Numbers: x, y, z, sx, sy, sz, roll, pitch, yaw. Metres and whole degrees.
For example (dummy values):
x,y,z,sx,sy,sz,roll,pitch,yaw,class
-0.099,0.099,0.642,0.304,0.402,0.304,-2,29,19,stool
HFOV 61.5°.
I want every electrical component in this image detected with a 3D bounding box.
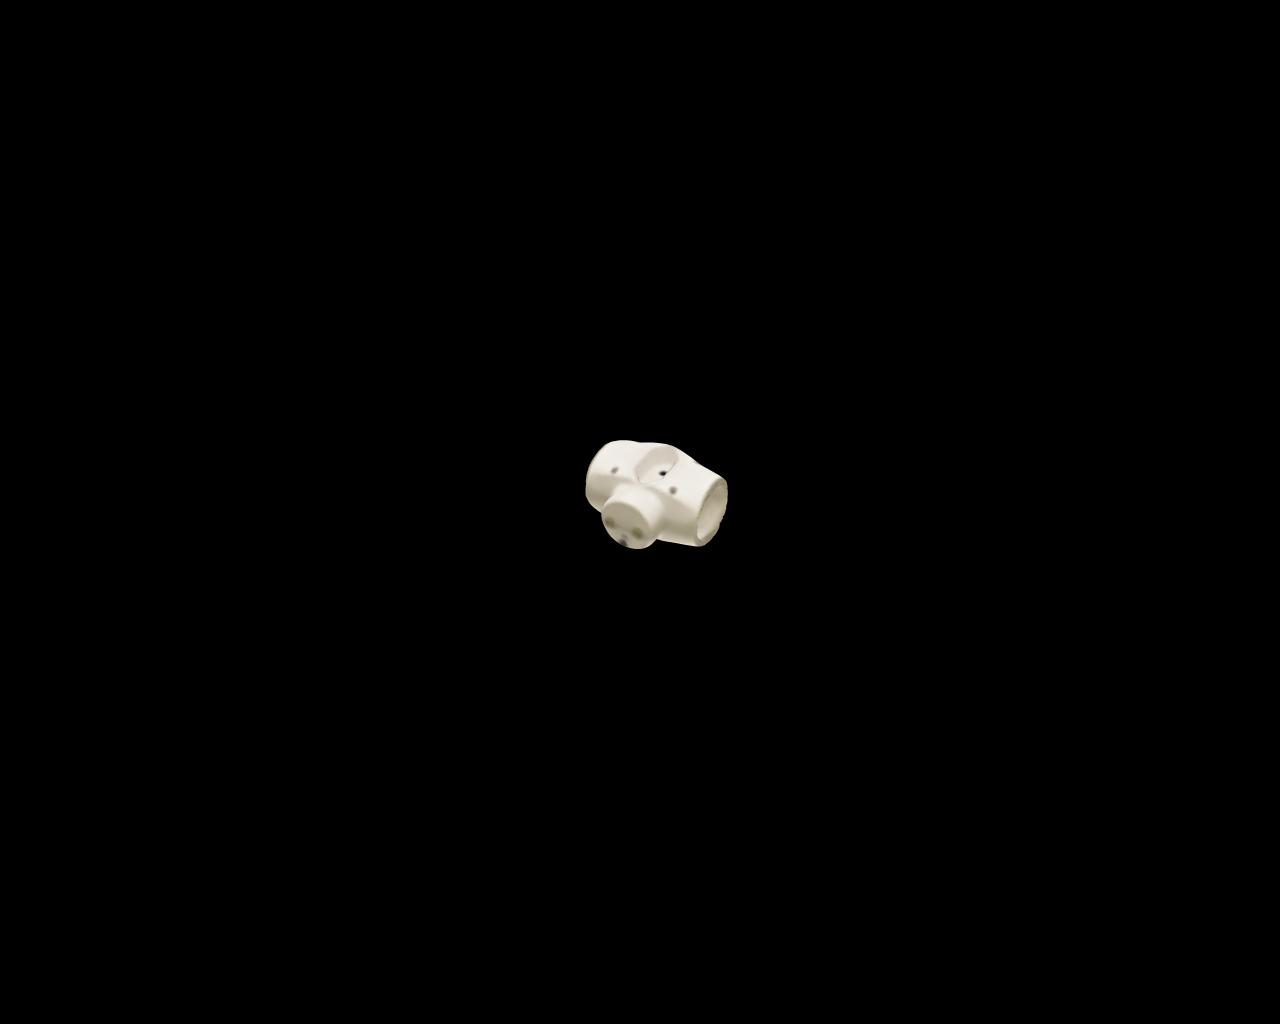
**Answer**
x,y,z,sx,sy,sz,roll,pitch,yaw,class
0.001,-0.003,0.650,0.077,0.043,0.079,22,45,23,electrical component
